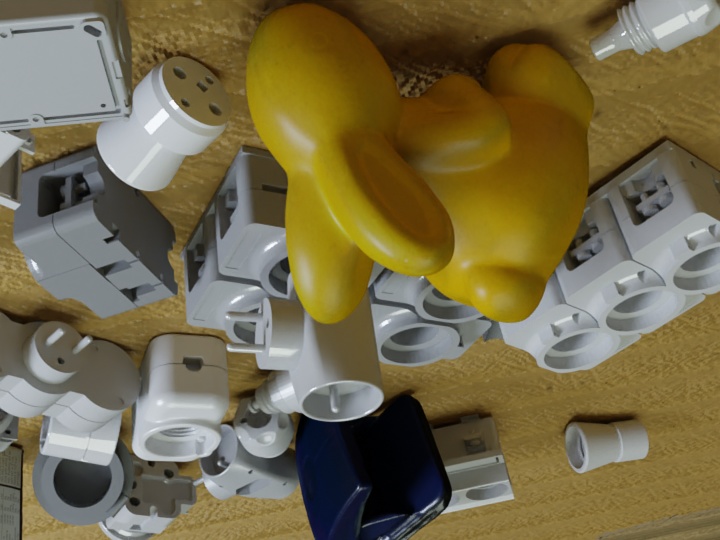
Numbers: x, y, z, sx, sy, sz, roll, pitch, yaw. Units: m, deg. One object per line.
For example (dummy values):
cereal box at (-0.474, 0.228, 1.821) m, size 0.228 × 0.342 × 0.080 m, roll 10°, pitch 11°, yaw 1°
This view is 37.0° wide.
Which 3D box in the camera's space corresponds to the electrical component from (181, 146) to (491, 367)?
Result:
electrical component at (0.000, 0.000, 0.642) m, size 0.186 × 0.060 × 0.105 m, roll 9°, pitch 142°, yaw -25°

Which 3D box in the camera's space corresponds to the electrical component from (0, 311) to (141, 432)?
electrical component at (-0.200, 0.057, 0.687) m, size 0.138 × 0.052 × 0.074 m, roll 23°, pitch 135°, yaw -38°

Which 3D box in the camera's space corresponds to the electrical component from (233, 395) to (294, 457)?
electrical component at (-0.071, 0.123, 0.826) m, size 0.043 × 0.043 × 0.062 m, roll -10°, pitch 148°, yaw 2°

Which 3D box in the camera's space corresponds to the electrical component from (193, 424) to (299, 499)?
electrical component at (-0.102, 0.163, 0.878) m, size 0.079 × 0.043 × 0.077 m, roll -29°, pitch 141°, yaw 28°

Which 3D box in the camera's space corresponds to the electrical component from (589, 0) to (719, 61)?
electrical component at (0.141, -0.120, 0.518) m, size 0.061 × 0.035 × 0.035 m, roll -25°, pitch 143°, yaw 26°

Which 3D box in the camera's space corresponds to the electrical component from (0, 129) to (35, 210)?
electrical component at (-0.192, -0.067, 0.514) m, size 0.064 × 0.042 × 0.081 m, roll -36°, pitch 139°, yaw 30°

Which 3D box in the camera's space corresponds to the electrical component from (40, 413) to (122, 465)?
electrical component at (-0.199, 0.109, 0.765) m, size 0.047 × 0.055 × 0.055 m, roll 11°, pitch 142°, yaw -21°

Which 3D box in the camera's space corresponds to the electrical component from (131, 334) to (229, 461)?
electrical component at (-0.127, 0.095, 0.755) m, size 0.054 × 0.059 × 0.095 m, roll 6°, pitch 144°, yaw -21°

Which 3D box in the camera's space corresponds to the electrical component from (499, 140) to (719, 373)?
electrical component at (0.166, 0.000, 0.670) m, size 0.089 × 0.061 × 0.150 m, roll 20°, pitch 134°, yaw -39°

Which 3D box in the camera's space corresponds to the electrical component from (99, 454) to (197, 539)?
electrical component at (-0.183, 0.191, 0.890) m, size 0.078 × 0.058 × 0.057 m, roll 14°, pitch 137°, yaw -31°

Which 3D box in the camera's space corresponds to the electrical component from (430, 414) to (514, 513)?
electrical component at (0.062, 0.168, 0.905) m, size 0.121 × 0.063 × 0.078 m, roll -13°, pitch 146°, yaw 7°

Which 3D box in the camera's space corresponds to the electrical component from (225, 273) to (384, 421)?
electrical component at (-0.031, 0.034, 0.558) m, size 0.079 × 0.077 × 0.044 m, roll 5°, pitch 144°, yaw -18°

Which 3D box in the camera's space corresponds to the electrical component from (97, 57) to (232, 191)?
electrical component at (-0.095, -0.071, 0.526) m, size 0.045 × 0.045 × 0.055 m, roll 22°, pitch 135°, yaw -38°

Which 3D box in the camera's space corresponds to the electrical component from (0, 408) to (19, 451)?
electrical component at (-0.268, 0.096, 0.727) m, size 0.078 × 0.058 × 0.057 m, roll 14°, pitch 143°, yaw -30°

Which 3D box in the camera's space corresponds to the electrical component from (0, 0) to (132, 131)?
electrical component at (-0.149, -0.101, 0.455) m, size 0.096 × 0.061 × 0.061 m, roll -6°, pitch 147°, yaw -4°

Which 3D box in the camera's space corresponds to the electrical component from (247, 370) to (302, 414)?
electrical component at (-0.048, 0.084, 0.774) m, size 0.078 × 0.040 × 0.040 m, roll -27°, pitch 143°, yaw 26°

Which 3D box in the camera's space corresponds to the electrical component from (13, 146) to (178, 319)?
electrical component at (-0.147, -0.017, 0.590) m, size 0.056 × 0.050 × 0.089 m, roll -18°, pitch 146°, yaw 12°

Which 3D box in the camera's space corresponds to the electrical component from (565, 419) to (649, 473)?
electrical component at (0.217, 0.150, 0.936) m, size 0.065 × 0.044 × 0.044 m, roll -5°, pitch 147°, yaw -14°
